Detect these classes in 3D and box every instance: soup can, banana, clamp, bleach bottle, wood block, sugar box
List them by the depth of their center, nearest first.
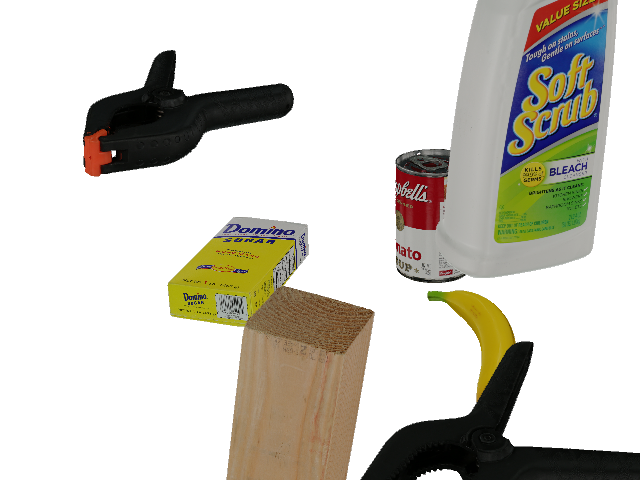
[{"bbox_3d":[0.125,-0.105,0.638,0.102,0.251,0.068,-10,29,-16],"label":"bleach bottle"},{"bbox_3d":[0.106,0.135,0.694,0.209,0.036,0.165,-14,31,-19],"label":"clamp"},{"bbox_3d":[-0.114,-0.094,0.758,0.120,0.039,0.171,20,32,33],"label":"clamp"},{"bbox_3d":[-0.021,0.157,0.928,0.090,0.206,0.090,15,25,14],"label":"wood block"},{"bbox_3d":[0.099,-0.022,0.936,0.068,0.102,0.068,-1,23,0],"label":"soup can"},{"bbox_3d":[0.174,0.110,1.138,0.069,0.037,0.198,-24,34,3],"label":"banana"},{"bbox_3d":[-0.083,0.029,1.139,0.093,0.048,0.176,7,29,16],"label":"sugar box"}]
